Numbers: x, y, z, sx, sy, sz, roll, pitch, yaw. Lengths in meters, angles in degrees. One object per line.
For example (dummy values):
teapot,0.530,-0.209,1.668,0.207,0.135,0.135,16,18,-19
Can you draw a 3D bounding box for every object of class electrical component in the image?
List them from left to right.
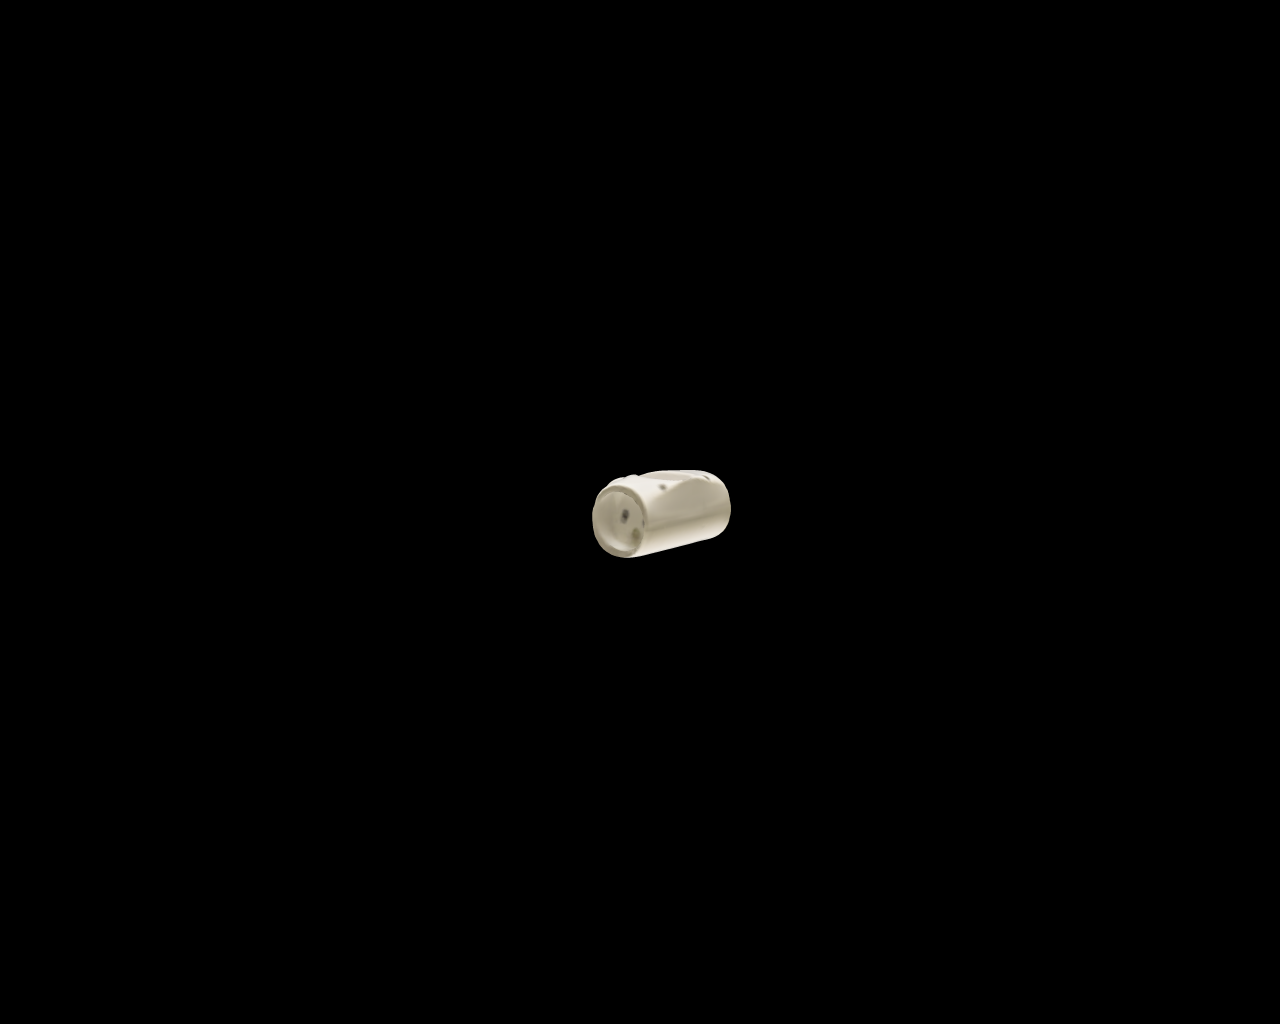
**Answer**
electrical component,0.001,-0.003,0.650,0.079,0.043,0.077,10,15,42
